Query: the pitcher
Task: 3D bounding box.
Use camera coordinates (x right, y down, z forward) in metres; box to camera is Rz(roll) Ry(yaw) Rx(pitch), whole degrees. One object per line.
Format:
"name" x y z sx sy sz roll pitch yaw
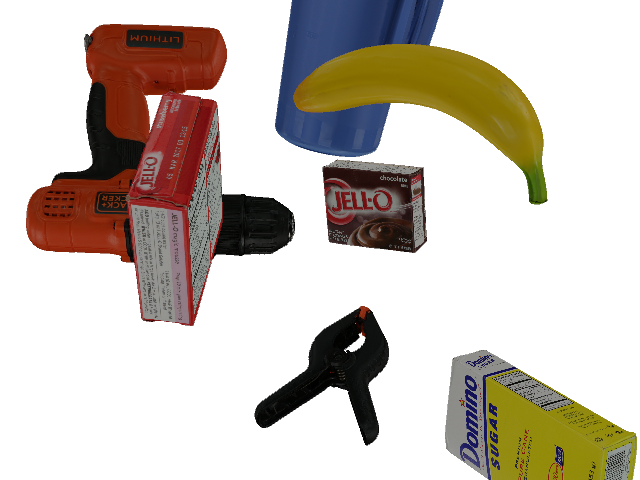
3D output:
"pitcher" 0.036 -0.206 1.036 0.145 0.243 0.149 12 19 0

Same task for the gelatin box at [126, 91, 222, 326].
"gelatin box" -0.069 -0.014 0.515 0.030 0.073 0.089 7 -42 3

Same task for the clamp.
"clamp" 0.027 0.130 1.024 0.120 0.039 0.171 16 46 25

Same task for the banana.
"banana" 0.062 -0.087 0.661 0.198 0.070 0.037 27 9 36

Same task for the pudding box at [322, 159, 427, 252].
"pudding box" 0.060 -0.039 1.177 0.114 0.090 0.039 6 24 29

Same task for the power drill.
"power drill" -0.109 -0.070 0.773 0.184 0.187 0.057 2 -33 -3

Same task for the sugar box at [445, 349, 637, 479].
"sugar box" 0.174 0.166 0.874 0.048 0.093 0.176 -11 22 -34
